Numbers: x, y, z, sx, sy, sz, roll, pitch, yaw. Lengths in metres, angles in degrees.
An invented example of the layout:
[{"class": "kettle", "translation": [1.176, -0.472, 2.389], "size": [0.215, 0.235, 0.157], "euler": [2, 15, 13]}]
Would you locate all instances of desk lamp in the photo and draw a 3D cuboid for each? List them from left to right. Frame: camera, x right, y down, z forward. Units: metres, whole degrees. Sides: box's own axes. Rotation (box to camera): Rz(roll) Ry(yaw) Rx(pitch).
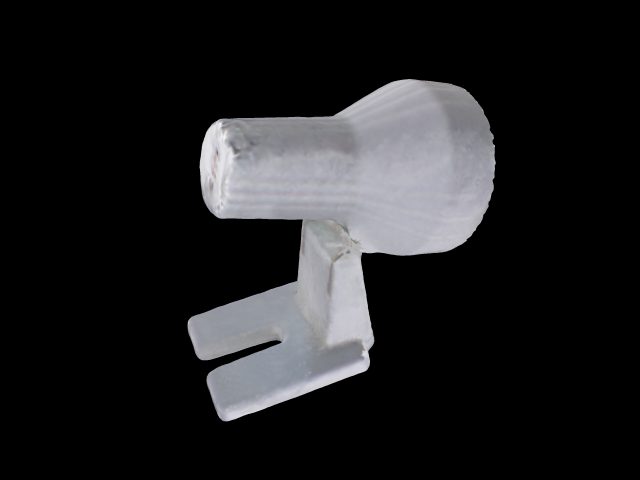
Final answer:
[{"class": "desk lamp", "translation": [0.004, 0.001, 0.400], "size": [0.203, 0.214, 0.117], "euler": [-18, 44, -19]}]
